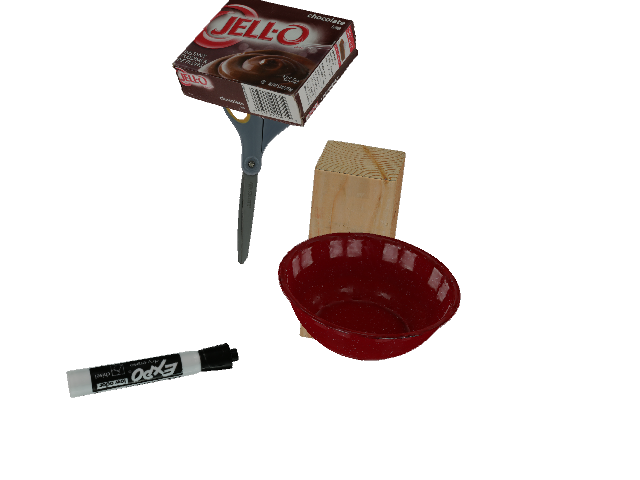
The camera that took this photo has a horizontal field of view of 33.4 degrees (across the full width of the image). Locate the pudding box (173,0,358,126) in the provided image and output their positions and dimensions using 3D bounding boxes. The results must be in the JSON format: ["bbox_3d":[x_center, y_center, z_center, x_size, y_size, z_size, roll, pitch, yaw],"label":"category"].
[{"bbox_3d":[-0.041,-0.139,0.813,0.114,0.090,0.039,19,-33,24],"label":"pudding box"}]

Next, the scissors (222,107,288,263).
[{"bbox_3d":[-0.049,-0.084,1.032,0.096,0.202,0.016,-10,3,-3],"label":"scissors"}]

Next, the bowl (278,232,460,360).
[{"bbox_3d":[0.040,0.057,0.947,0.162,0.055,0.162,5,31,-4],"label":"bowl"}]

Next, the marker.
[{"bbox_3d":[-0.118,0.091,0.757,0.121,0.020,0.020,-9,2,-15],"label":"marker"}]

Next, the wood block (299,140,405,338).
[{"bbox_3d":[0.035,0.005,1.189,0.090,0.206,0.090,9,26,7],"label":"wood block"}]
